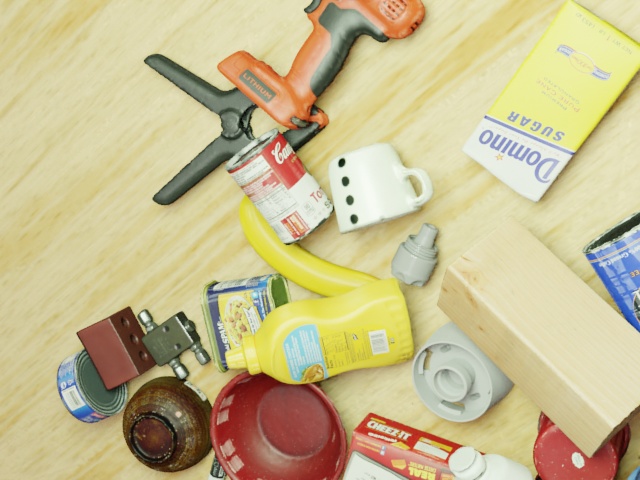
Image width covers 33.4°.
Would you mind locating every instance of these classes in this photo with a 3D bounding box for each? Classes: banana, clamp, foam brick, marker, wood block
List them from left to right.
[{"bbox_3d":[-0.234,0.125,1.238,0.051,0.053,0.078,-27,93,23],"label":"foam brick"},{"bbox_3d":[-0.108,0.232,1.232,0.020,0.020,0.121,20,107,15],"label":"marker"},{"bbox_3d":[-0.095,-0.113,1.141,0.210,0.036,0.164,5,97,17],"label":"clamp"},{"bbox_3d":[-0.021,0.012,1.143,0.198,0.037,0.070,41,112,8],"label":"banana"},{"bbox_3d":[0.216,0.090,1.002,0.090,0.090,0.206,-37,68,-19],"label":"wood block"}]

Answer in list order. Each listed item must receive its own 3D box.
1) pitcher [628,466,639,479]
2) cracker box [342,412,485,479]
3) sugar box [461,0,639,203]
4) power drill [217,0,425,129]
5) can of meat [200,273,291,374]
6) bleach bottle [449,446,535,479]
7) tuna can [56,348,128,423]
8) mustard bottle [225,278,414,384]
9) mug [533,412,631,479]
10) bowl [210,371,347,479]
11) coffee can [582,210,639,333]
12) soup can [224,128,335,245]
[{"bbox_3d":[0.325,0.281,0.969,0.242,0.149,0.145,9,100,-14],"label":"pitcher"},{"bbox_3d":[0.098,0.314,1.146,0.164,0.072,0.214,16,107,17],"label":"cracker box"},{"bbox_3d":[0.223,-0.131,1.017,0.093,0.048,0.176,37,110,9],"label":"sugar box"},{"bbox_3d":[-0.016,-0.220,1.066,0.184,0.057,0.188,43,102,12],"label":"power drill"},{"bbox_3d":[-0.075,0.090,1.170,0.084,0.057,0.102,-9,99,20],"label":"can of meat"},{"bbox_3d":[0.195,0.291,1.046,0.103,0.068,0.250,-30,119,19],"label":"bleach bottle"},{"bbox_3d":[-0.265,0.169,1.241,0.034,0.086,0.086,-26,92,24],"label":"tuna can"},{"bbox_3d":[-0.003,0.103,1.101,0.191,0.058,0.096,-14,130,-1],"label":"mustard bottle"},{"bbox_3d":[0.250,0.212,1.061,0.093,0.081,0.117,42,112,7],"label":"mug"},{"bbox_3d":[-0.039,0.210,1.182,0.162,0.055,0.162,4,103,20],"label":"bowl"},{"bbox_3d":[0.323,0.043,0.986,0.103,0.102,0.140,-33,89,23],"label":"coffee can"},{"bbox_3d":[-0.041,-0.054,1.089,0.069,0.068,0.102,-31,105,23],"label":"soup can"}]
